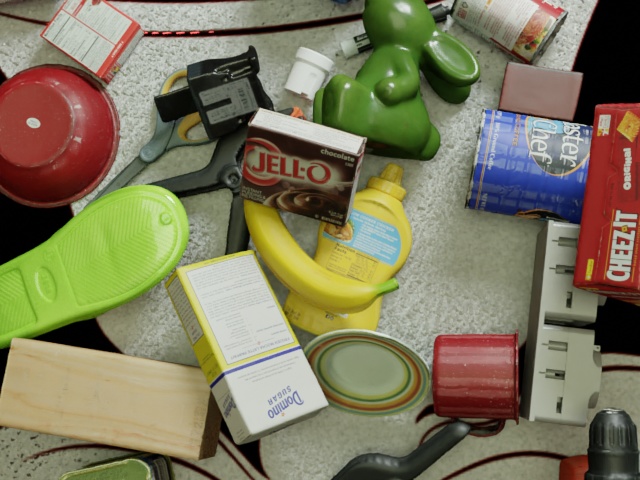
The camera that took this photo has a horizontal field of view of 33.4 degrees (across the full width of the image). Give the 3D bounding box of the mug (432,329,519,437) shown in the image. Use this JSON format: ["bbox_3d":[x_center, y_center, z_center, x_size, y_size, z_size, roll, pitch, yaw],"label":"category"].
[{"bbox_3d":[0.154,0.144,1.049,0.081,0.093,0.117,0,119,11],"label":"mug"}]

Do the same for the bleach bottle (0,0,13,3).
[{"bbox_3d":[-0.400,-0.290,1.161,0.251,0.068,0.102,-12,61,6],"label":"bleach bottle"}]

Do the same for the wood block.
[{"bbox_3d":[-0.205,0.159,1.076,0.206,0.091,0.090,9,83,7],"label":"wood block"}]

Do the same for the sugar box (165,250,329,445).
[{"bbox_3d":[-0.072,0.101,1.030,0.093,0.048,0.176,-15,73,-34],"label":"sugar box"}]

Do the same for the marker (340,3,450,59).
[{"bbox_3d":[0.080,-0.222,1.130,0.121,0.020,0.020,-21,81,3],"label":"marker"}]

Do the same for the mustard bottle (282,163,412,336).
[{"bbox_3d":[0.040,0.011,1.085,0.096,0.058,0.191,23,86,6],"label":"mustard bottle"}]

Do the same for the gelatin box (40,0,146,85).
[{"bbox_3d":[-0.246,-0.224,1.159,0.089,0.030,0.073,35,88,11],"label":"gelatin box"}]

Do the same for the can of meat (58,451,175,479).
[{"bbox_3d":[-0.204,0.247,1.068,0.102,0.084,0.057,-14,82,4],"label":"can of meat"}]

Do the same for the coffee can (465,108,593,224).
[{"bbox_3d":[0.221,-0.069,1.053,0.140,0.103,0.103,10,84,7],"label":"coffee can"}]

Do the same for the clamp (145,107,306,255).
[{"bbox_3d":[-0.098,-0.062,1.120,0.164,0.036,0.210,36,88,10],"label":"clamp"}]

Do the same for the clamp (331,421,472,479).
[{"bbox_3d":[0.081,0.235,1.049,0.171,0.039,0.120,-2,96,11],"label":"clamp"}]

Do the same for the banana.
[{"bbox_3d":[-0.016,0.016,1.051,0.198,0.037,0.069,37,73,22],"label":"banana"}]

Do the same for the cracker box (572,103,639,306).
[{"bbox_3d":[0.319,-0.019,0.983,0.072,0.213,0.164,3,82,40],"label":"cracker box"}]

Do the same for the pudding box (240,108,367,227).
[{"bbox_3d":[-0.018,-0.070,1.031,0.113,0.090,0.039,15,41,5],"label":"pudding box"}]

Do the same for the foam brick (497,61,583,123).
[{"bbox_3d":[0.223,-0.145,1.089,0.078,0.053,0.051,10,84,8],"label":"foam brick"}]

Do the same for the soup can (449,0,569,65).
[{"bbox_3d":[0.193,-0.231,1.095,0.102,0.068,0.068,35,87,10],"label":"soup can"}]

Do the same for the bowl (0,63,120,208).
[{"bbox_3d":[-0.298,-0.117,1.139,0.162,0.055,0.162,-1,83,5],"label":"bowl"}]

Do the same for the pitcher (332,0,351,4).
[{"bbox_3d":[0.082,-0.354,1.100,0.243,0.145,0.149,-43,69,3],"label":"pitcher"}]

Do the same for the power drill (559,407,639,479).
[{"bbox_3d":[0.255,0.241,0.969,0.057,0.187,0.184,1,84,7],"label":"power drill"}]

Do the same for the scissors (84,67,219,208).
[{"bbox_3d":[-0.185,-0.113,1.145,0.202,0.016,0.096,-27,82,1],"label":"scissors"}]
